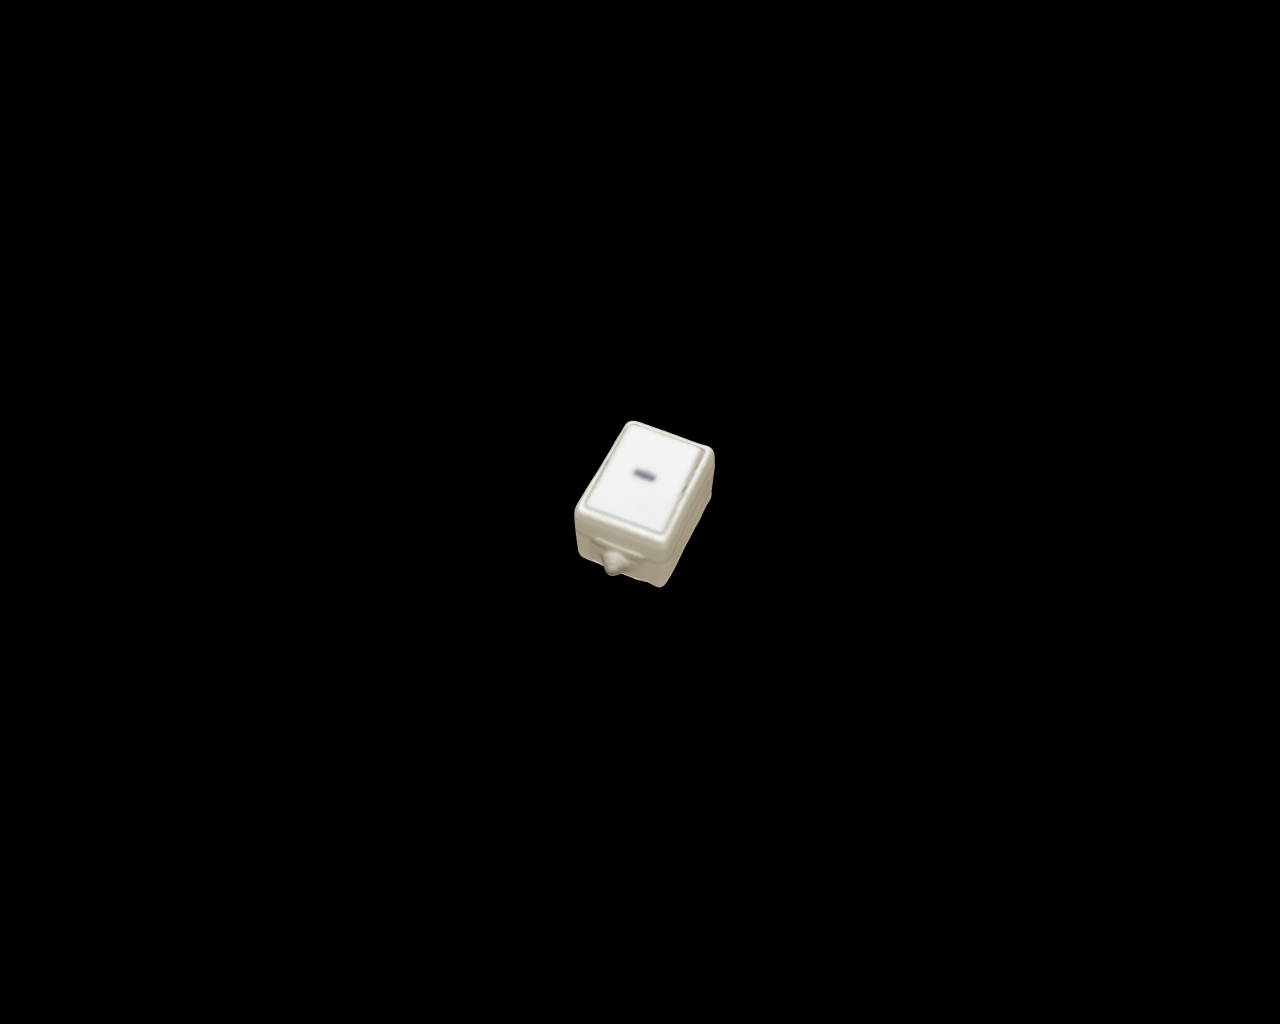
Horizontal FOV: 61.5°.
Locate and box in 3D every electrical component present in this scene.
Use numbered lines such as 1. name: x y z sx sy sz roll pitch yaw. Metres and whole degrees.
1. electrical component: 0.001 -0.003 0.650 0.062 0.096 0.061 21 -32 14
